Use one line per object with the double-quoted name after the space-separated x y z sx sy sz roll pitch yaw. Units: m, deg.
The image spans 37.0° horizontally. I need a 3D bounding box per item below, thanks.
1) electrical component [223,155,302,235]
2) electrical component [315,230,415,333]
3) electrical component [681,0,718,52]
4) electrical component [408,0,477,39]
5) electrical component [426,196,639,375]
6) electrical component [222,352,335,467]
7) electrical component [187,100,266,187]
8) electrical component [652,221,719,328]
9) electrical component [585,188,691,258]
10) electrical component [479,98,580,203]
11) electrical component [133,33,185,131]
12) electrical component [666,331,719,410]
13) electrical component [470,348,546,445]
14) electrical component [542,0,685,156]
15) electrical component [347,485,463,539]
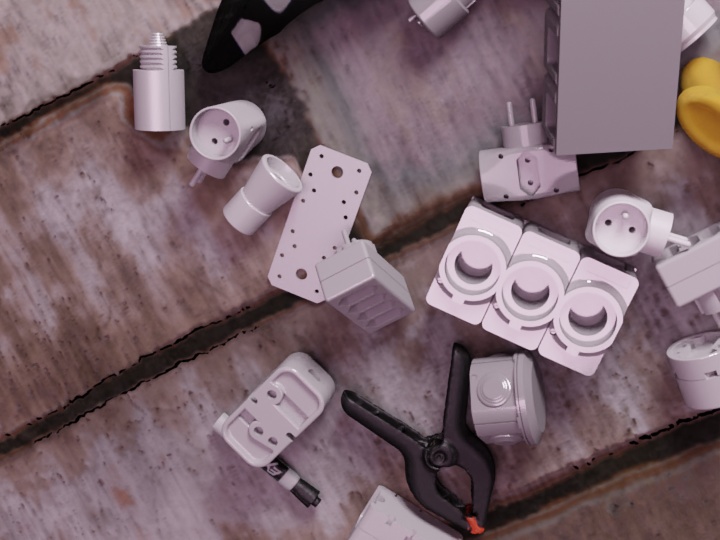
-0.087 -0.062 0.926 0.044 0.044 0.065 45 111 -1 "electrical component"
0.000 0.000 0.910 0.047 0.083 0.075 -27 58 15 "electrical component"
0.241 -0.200 0.829 0.045 0.045 0.055 -43 92 16 "electrical component"
0.074 -0.220 0.860 0.078 0.040 0.040 -38 93 16 "electrical component"
0.141 0.013 0.887 0.150 0.061 0.089 24 106 5 "electrical component"
-0.070 0.121 0.953 0.054 0.059 0.095 45 106 -1 "electrical component"
-0.119 -0.103 0.904 0.043 0.077 0.079 35 107 1 "electrical component"
0.284 0.011 0.866 0.066 0.047 0.076 -29 96 15 "electrical component"
0.223 -0.033 0.853 0.079 0.077 0.043 18 104 6 "electrical component"
0.135 -0.098 0.873 0.077 0.043 0.079 -7 100 12 "electrical component"
-0.172 -0.161 0.919 0.043 0.043 0.081 3 103 10 "electrical component"
0.285 0.082 0.879 0.055 0.055 0.047 -17 103 14 "electrical component"
0.125 0.108 0.903 0.051 0.080 0.080 -8 101 18 "electrical component"
0.185 -0.168 0.797 0.089 0.061 0.150 -3 117 0 "electrical component"
0.038 0.246 0.964 0.089 0.050 0.055 31 106 3 "electrical component"
